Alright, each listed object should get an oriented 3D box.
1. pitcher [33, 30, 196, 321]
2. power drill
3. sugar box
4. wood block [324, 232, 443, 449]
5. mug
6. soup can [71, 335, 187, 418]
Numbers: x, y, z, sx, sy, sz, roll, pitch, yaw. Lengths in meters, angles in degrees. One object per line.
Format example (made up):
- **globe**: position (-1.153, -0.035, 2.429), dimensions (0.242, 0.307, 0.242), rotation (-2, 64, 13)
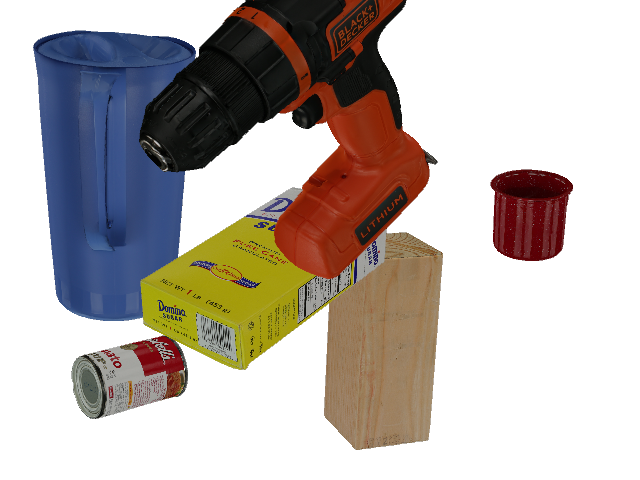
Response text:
- **pitcher**: position (-0.179, -0.052, 0.924), dimensions (0.145, 0.243, 0.148), rotation (23, 29, 38)
- **power drill**: position (-0.005, -0.060, 0.577), dimensions (0.057, 0.184, 0.187), rotation (36, -21, 29)
- **sugar box**: position (-0.037, 0.021, 0.780), dimensions (0.093, 0.048, 0.175), rotation (22, 39, 29)
- **wood block**: position (0.064, 0.103, 1.125), dimensions (0.090, 0.206, 0.091), rotation (-3, 16, -21)
- **mug**: position (0.251, -0.032, 1.247), dimensions (0.093, 0.081, 0.117), rotation (21, 33, 39)
- **soup can**: position (-0.200, 0.142, 1.116), dimensions (0.102, 0.068, 0.069), rotation (-11, 7, -40)
